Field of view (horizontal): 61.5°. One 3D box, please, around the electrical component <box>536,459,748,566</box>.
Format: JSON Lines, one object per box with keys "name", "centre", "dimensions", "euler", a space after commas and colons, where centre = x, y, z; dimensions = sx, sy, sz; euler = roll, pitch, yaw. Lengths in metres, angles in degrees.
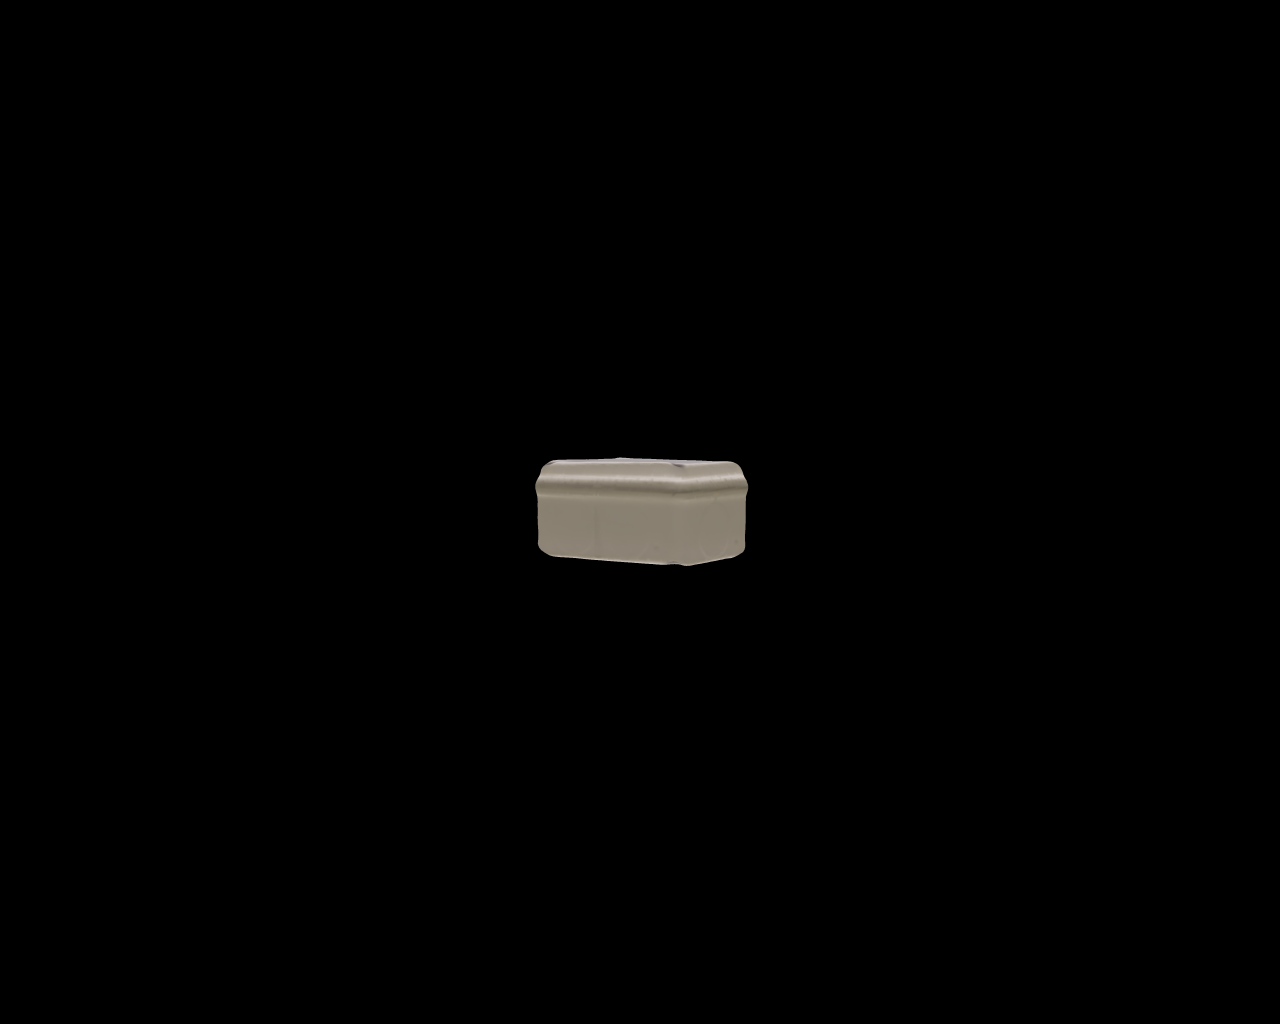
{"name": "electrical component", "centre": [0.001, -0.003, 0.650], "dimensions": [0.113, 0.057, 0.078], "euler": [3, 5, 37]}
